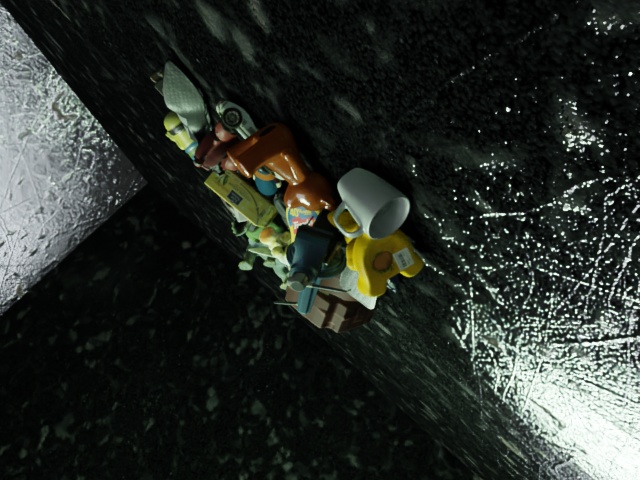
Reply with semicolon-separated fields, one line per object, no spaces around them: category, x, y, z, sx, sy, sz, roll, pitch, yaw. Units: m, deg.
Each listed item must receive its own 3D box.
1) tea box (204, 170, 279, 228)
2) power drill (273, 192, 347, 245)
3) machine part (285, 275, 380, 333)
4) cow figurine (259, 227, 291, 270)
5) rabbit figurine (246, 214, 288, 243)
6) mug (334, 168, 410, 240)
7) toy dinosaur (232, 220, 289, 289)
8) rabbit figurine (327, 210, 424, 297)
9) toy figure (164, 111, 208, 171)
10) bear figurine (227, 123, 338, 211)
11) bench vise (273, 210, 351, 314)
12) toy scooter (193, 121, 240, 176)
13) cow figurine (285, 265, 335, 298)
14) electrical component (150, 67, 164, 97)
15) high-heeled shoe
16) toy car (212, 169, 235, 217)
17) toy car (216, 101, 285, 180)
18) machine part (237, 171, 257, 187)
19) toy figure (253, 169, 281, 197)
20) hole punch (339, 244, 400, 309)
tea box;-0.186;-0.107;1.309;0.170;0.068;0.098;38;-177;10
power drill;-0.003;-0.004;1.258;0.208;0.086;0.231;25;159;45
machine part;0.029;0.138;1.351;0.202;0.087;0.201;36;-152;32
cow figurine;-0.072;0.029;1.306;0.168;0.068;0.098;38;176;32
rabbit figurine;-0.084;-0.025;1.435;0.170;0.121;0.159;30;167;-25
mug;0.068;-0.056;0.843;0.107;0.109;0.080;50;180;36
toy dinosaur;-0.135;0.028;1.660;0.131;0.192;0.404;-15;148;27
rabbit figurine;0.080;0.000;0.963;0.162;0.122;0.173;52;-177;-21
toy figure;-0.338;-0.270;1.436;0.180;0.082;0.089;51;154;-9
bear figurine;-0.064;-0.114;1.002;0.195;0.132;0.120;58;174;-29
bench vise;-0.015;0.061;1.030;0.129;0.224;0.240;11;128;-3
toy scooter;-0.219;-0.194;1.193;0.075;0.135;0.183;39;168;12
cow figurine;-0.029;0.113;1.579;0.086;0.127;0.194;21;123;54
electrical component;-0.358;-0.364;1.293;0.102;0.045;0.078;49;-166;-11
high-heeled shoe;-0.307;-0.327;1.254;0.145;0.086;0.248;-106;5;-48
toy car;-0.264;-0.148;1.511;0.089;0.053;0.202;84;165;-72
toy car;-0.133;-0.202;1.088;0.201;0.056;0.073;47;173;-10
machine part;-0.171;-0.159;1.375;0.084;0.039;0.139;43;168;-35
toy figure;-0.122;-0.151;1.206;0.154;0.064;0.058;94;166;-67
hole punch;0.113;0.068;1.160;0.142;0.092;0.115;39;137;34
